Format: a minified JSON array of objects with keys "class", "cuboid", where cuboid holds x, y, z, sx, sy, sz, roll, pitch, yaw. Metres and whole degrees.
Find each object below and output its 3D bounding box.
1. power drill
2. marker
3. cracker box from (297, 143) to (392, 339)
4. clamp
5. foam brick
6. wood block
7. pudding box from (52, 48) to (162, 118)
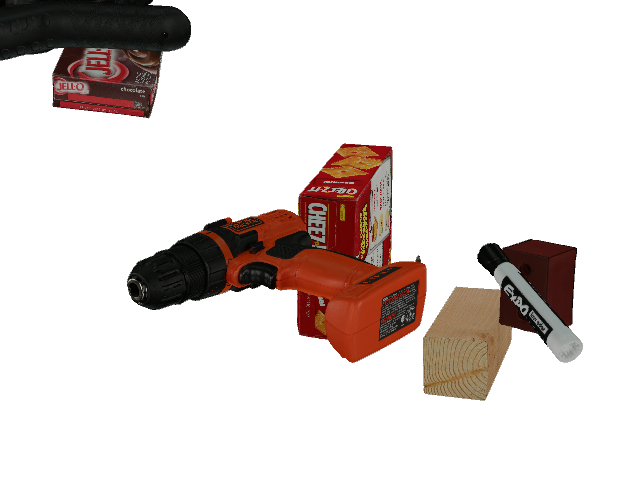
[{"class":"power drill","cuboid":[-0.028,0.032,0.818,0.188,0.057,0.184,20,28,34]},{"class":"marker","cuboid":[0.140,0.039,0.729,0.020,0.020,0.121,0,33,-23]},{"class":"cracker box","cuboid":[0.030,-0.004,1.206,0.072,0.164,0.213,5,21,13]},{"class":"clamp","cuboid":[-0.165,-0.134,0.630,0.171,0.039,0.120,-4,22,-8]},{"class":"foam brick","cuboid":[0.205,0.043,1.006,0.053,0.078,0.051,12,20,41]},{"class":"wood block","cuboid":[0.217,0.145,1.550,0.091,0.090,0.205,4,19,18]},{"class":"pudding box","cuboid":[-0.197,-0.158,0.999,0.090,0.039,0.113,7,31,-6]}]
